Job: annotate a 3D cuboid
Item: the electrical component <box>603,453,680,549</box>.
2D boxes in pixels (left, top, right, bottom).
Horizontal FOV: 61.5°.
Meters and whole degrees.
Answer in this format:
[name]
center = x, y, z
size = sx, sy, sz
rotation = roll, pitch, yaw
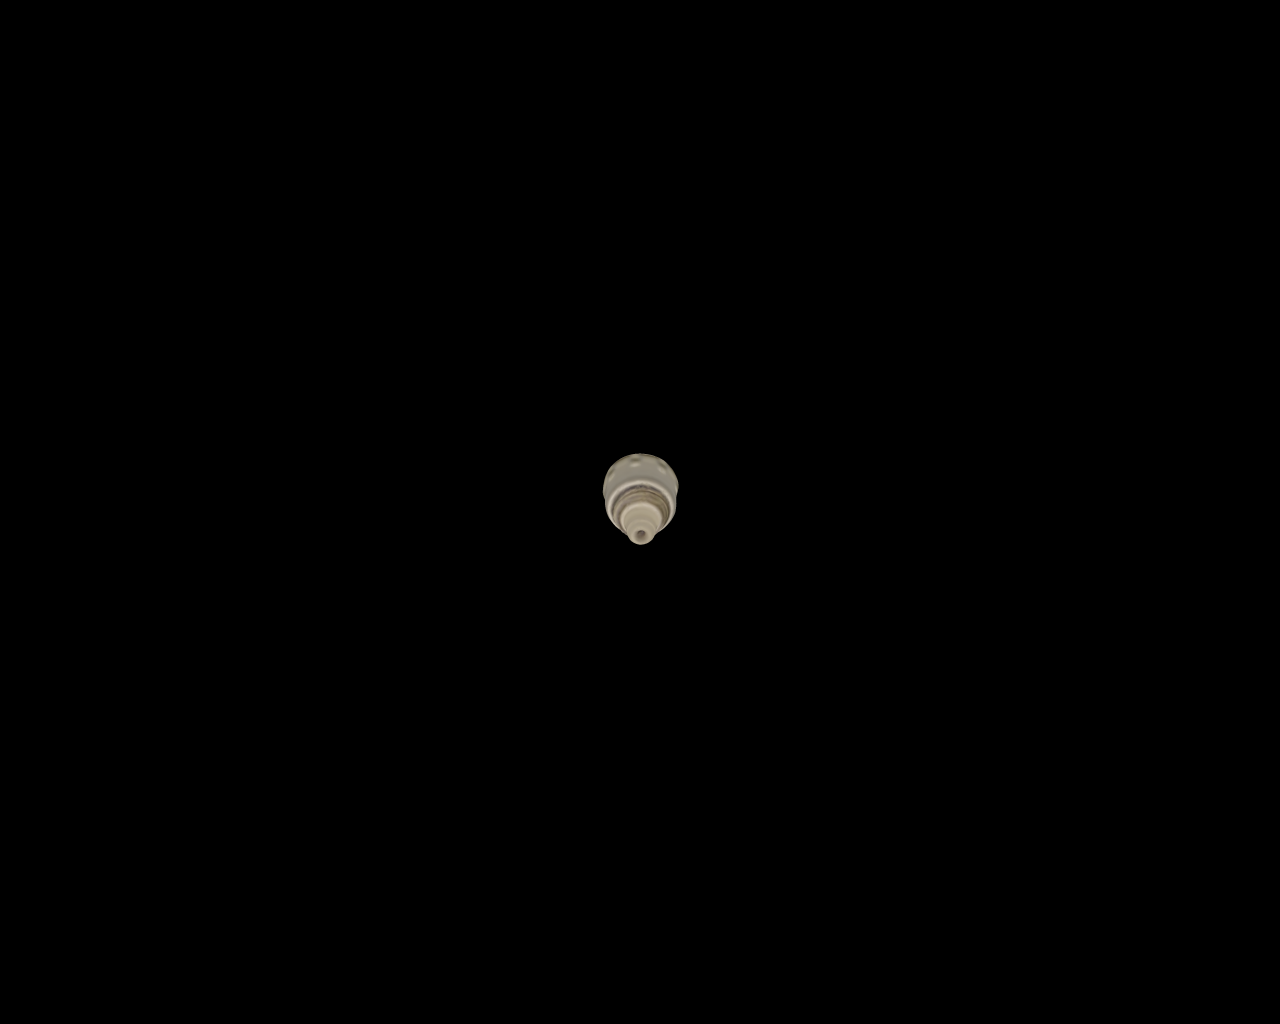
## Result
[electrical component]
center = 0.001, -0.003, 0.650
size = 0.048, 0.048, 0.062
rotation = 0, 34, 0
